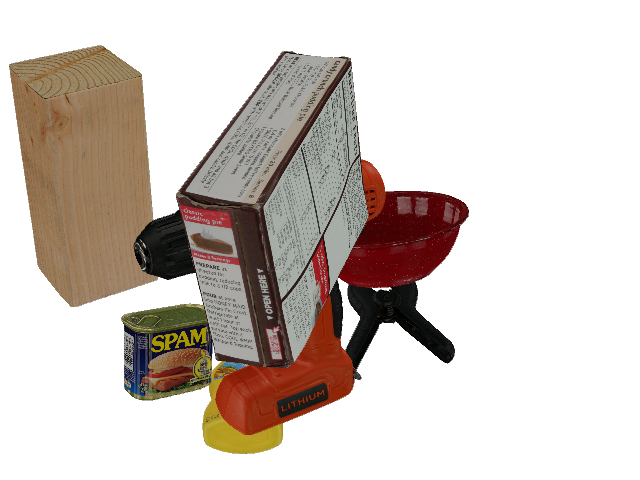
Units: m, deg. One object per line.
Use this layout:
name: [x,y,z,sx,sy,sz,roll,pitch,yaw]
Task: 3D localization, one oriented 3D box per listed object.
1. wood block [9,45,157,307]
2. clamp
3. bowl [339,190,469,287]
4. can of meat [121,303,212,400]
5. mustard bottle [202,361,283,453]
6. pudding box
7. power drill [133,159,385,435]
wood block: [-0.211,-0.057,0.962,0.090,0.206,0.090,-18,36,-28]
clamp: [0.084,0.078,1.185,0.120,0.171,0.039,5,-43,-4]
bowl: [0.060,0.002,0.996,0.162,0.055,0.162,-7,18,2]
can of meat: [-0.166,0.122,1.170,0.101,0.084,0.058,-8,18,-36]
mustard bottle: [-0.094,0.191,1.349,0.096,0.058,0.191,-2,26,0]
pudding box: [-0.015,-0.015,0.458,0.039,0.090,0.113,6,40,19]
power drill: [-0.038,0.043,0.748,0.184,0.188,0.057,-17,37,-26]
